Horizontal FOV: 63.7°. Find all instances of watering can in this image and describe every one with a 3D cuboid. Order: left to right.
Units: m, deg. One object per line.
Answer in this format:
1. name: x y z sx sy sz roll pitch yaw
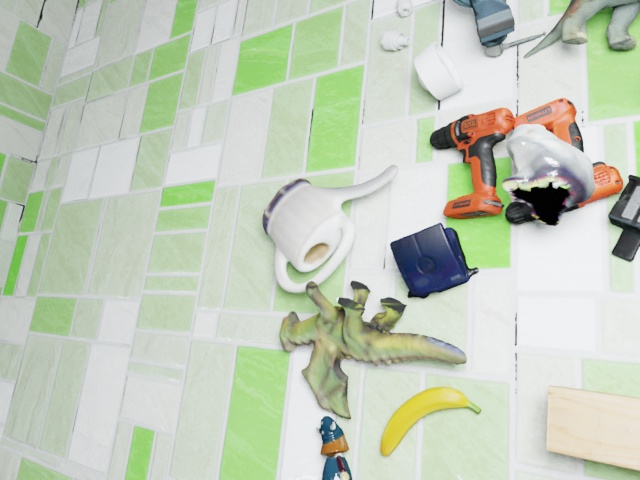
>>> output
1. watering can: 0.003 -0.055 1.084 0.345 0.103 0.228 -53 52 10

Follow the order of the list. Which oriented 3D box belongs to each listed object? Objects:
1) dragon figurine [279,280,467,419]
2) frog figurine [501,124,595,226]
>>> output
1. dragon figurine: 0.061 0.219 0.975 0.414 0.122 0.240 27 108 40
2. frog figurine: 0.352 -0.124 0.789 0.137 0.120 0.163 23 60 -2
